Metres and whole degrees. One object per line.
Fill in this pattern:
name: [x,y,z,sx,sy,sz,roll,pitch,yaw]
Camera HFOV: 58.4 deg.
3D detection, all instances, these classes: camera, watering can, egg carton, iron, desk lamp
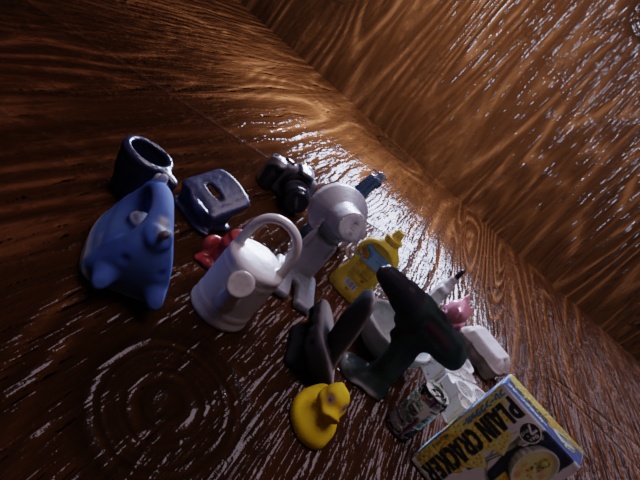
camera: [-0.069,-0.137,1.400,0.143,0.100,0.136,32,23,-22]
watering can: [-0.103,0.047,0.866,0.101,0.194,0.172,31,24,-25]
egg carton: [0.417,0.285,1.462,0.108,0.069,0.150,9,38,-54]
iron: [-0.252,-0.026,0.823,0.119,0.141,0.257,28,25,-31]
desk lamp: [0.010,0.004,1.112,0.118,0.213,0.203,35,22,-16]

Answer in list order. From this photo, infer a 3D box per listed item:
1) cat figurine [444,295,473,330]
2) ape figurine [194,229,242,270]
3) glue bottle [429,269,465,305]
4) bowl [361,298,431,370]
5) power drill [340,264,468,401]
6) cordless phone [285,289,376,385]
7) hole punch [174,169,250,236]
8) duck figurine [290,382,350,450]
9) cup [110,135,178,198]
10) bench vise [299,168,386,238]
cat figurine: [0.354,0.191,1.471,0.128,0.117,0.067,11,37,-53]
ape figurine: [-0.156,0.016,0.973,0.076,0.092,0.077,19,31,-45]
glue bottle: [0.291,0.132,1.399,0.037,0.173,0.078,44,21,6]
bowl: [0.138,0.200,1.145,0.168,0.074,0.167,35,22,-16]
power drill: [0.134,0.175,1.003,0.230,0.208,0.075,36,22,-13]
cordless phone: [0.034,0.137,0.938,0.094,0.185,0.147,35,22,-17]
hole punch: [-0.201,-0.074,1.071,0.108,0.091,0.101,48,22,17]
duck figurine: [0.009,0.241,0.834,0.078,0.086,0.104,36,22,-13]
cup: [-0.297,-0.104,0.958,0.117,0.095,0.092,44,22,7]
bench vise: [0.068,-0.067,1.336,0.121,0.219,0.207,40,21,-2]
